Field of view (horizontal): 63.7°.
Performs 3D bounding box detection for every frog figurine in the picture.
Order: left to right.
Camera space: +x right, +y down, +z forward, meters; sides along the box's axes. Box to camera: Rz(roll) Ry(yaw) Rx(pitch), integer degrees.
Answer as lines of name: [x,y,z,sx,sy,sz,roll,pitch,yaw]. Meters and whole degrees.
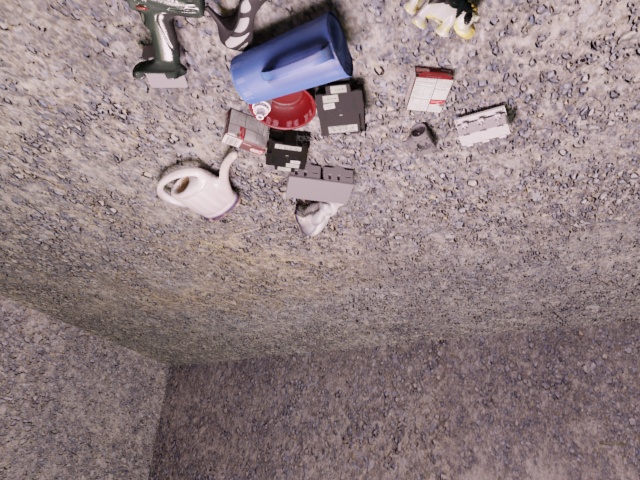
frog figurine: [0.005,-0.082,1.626,0.159,0.123,0.138,-13,180,9]

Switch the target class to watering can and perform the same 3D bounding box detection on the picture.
watering can: [-0.321,-0.154,1.527,0.345,0.106,0.221,-15,147,30]
